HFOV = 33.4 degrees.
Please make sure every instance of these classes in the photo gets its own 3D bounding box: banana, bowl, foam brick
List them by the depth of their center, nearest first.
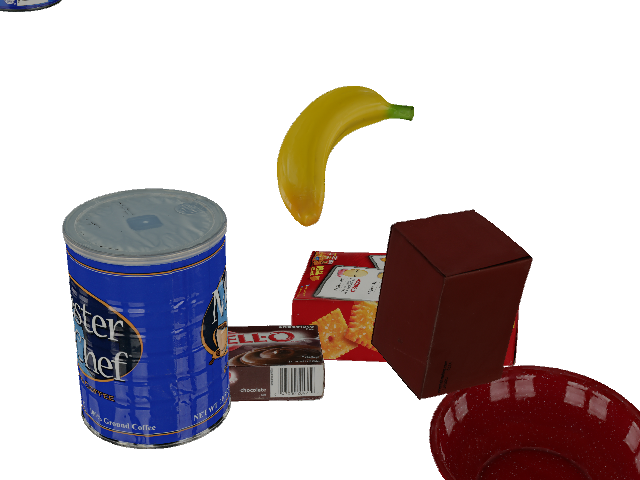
[{"bbox_3d":[0.064,0.031,0.538,0.052,0.078,0.051,-9,36,-26],"label":"foam brick"},{"bbox_3d":[0.158,0.162,0.768,0.162,0.055,0.162,-1,35,0],"label":"bowl"},{"bbox_3d":[0.008,-0.077,0.828,0.070,0.037,0.197,19,39,19],"label":"banana"}]

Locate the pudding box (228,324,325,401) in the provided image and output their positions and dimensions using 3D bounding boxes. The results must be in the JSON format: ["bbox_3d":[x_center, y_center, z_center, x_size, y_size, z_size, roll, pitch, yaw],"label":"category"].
[{"bbox_3d":[-0.054,0.107,0.942,0.113,0.039,0.090,1,18,-4],"label":"pudding box"}]

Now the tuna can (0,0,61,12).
[{"bbox_3d":[-0.245,-0.215,0.853,0.086,0.034,0.086,5,35,-4],"label":"tuna can"}]

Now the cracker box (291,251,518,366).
[{"bbox_3d":[0.086,0.067,1.081,0.214,0.072,0.164,2,16,6],"label":"cracker box"}]

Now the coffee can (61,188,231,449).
[{"bbox_3d":[-0.111,0.050,0.701,0.103,0.140,0.103,1,26,-1],"label":"coffee can"}]
